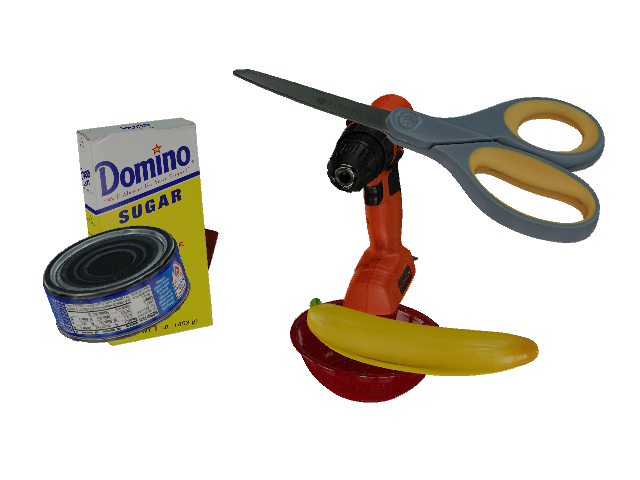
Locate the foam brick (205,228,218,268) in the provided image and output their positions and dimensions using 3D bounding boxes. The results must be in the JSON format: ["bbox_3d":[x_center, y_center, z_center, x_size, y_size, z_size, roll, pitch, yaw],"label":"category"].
[{"bbox_3d":[-0.150,0.014,1.095,0.078,0.051,0.053,16,27,-6],"label":"foam brick"}]

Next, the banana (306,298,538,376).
[{"bbox_3d":[0.066,0.074,0.830,0.198,0.037,0.069,12,32,25],"label":"banana"}]

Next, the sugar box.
[{"bbox_3d":[-0.144,-0.008,0.887,0.093,0.176,0.048,-11,19,-24],"label":"sugar box"}]

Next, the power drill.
[{"bbox_3d":[0.051,-0.028,1.000,0.057,0.188,0.184,7,26,18],"label":"power drill"}]

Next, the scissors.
[{"bbox_3d":[0.062,-0.067,0.560,0.202,0.096,0.016,32,-33,17],"label":"scissors"}]

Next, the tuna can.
[{"bbox_3d":[-0.126,0.025,0.657,0.086,0.034,0.086,-10,28,5],"label":"tuna can"}]

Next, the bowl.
[{"bbox_3d":[0.048,0.120,1.107,0.162,0.055,0.162,2,25,-1],"label":"bowl"}]
